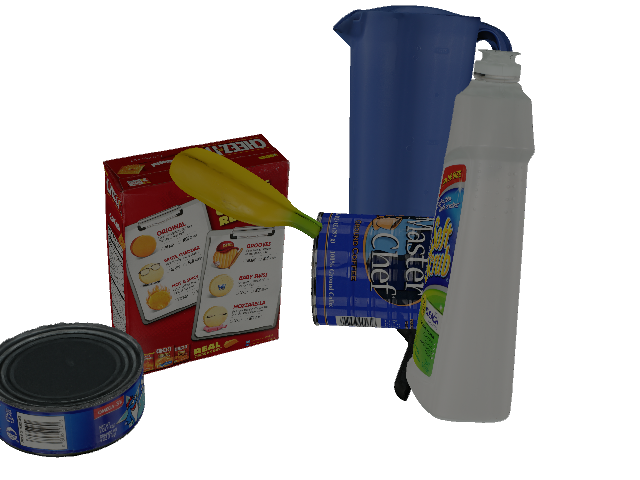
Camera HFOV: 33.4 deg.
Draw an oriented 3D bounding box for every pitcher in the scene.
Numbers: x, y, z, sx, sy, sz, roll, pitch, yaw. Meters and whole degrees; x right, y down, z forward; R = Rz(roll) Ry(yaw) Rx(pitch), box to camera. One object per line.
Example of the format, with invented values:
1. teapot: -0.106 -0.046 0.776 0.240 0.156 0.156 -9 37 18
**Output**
1. pitcher: 0.101 -0.120 1.110 0.149 0.243 0.144 11 15 33

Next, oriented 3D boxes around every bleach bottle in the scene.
1. bleach bottle: 0.109 -0.006 0.746 0.068 0.251 0.102 3 13 -7

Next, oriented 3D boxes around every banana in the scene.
1. banana: -0.077 -0.040 0.809 0.069 0.037 0.198 43 -8 -35

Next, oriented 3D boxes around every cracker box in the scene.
1. cracker box: -0.121 0.014 1.035 0.164 0.214 0.072 -13 36 -24

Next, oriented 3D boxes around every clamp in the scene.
1. clamp: 0.134 0.103 1.158 0.120 0.171 0.039 4 -44 -6

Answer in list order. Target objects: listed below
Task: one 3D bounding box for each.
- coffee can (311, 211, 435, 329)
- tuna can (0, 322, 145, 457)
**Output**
1. coffee can: 0.067 0.028 0.945 0.140 0.103 0.102 2 0 6
2. tuna can: -0.139 0.081 0.587 0.086 0.034 0.086 1 27 -1
